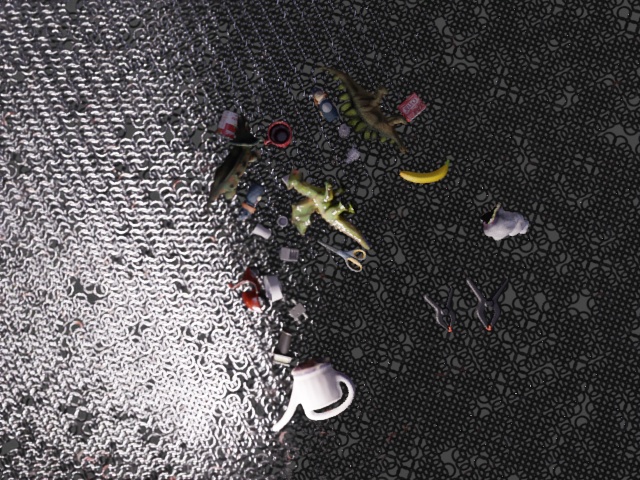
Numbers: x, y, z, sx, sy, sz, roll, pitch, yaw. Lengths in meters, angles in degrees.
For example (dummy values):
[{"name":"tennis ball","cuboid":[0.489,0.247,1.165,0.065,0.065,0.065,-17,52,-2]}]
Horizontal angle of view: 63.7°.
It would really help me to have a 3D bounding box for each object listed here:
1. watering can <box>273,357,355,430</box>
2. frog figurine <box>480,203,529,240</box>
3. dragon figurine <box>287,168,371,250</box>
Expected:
[{"name":"watering can","cuboid":[-0.044,0.574,1.939,0.347,0.104,0.225,-21,87,3]},{"name":"frog figurine","cuboid":[0.698,-0.051,1.928,0.159,0.125,0.135,30,124,-6]},{"name":"dragon figurine","cuboid":[0.006,-0.100,1.979,0.241,0.124,0.408,-24,99,20]}]
